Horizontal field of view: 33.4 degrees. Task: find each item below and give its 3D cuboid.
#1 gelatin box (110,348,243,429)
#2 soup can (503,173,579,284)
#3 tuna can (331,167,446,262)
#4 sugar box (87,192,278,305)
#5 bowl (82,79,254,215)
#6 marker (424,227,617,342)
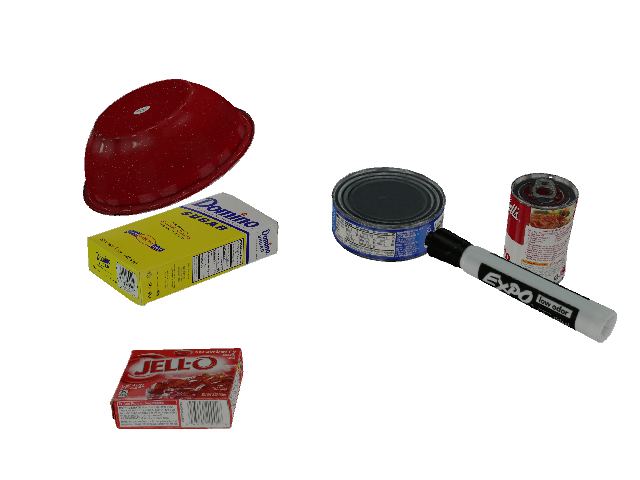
[{"bbox_3d":[-0.107,0.111,0.810,0.089,0.030,0.073,-1,24,5],"label":"gelatin box"},{"bbox_3d":[0.227,-0.010,1.108,0.068,0.102,0.068,0,34,0],"label":"soup can"},{"bbox_3d":[0.051,-0.020,0.810,0.086,0.034,0.086,1,34,-1],"label":"tuna can"},{"bbox_3d":[-0.138,0.004,1.090,0.175,0.048,0.093,-25,40,-37],"label":"sugar box"},{"bbox_3d":[-0.140,-0.090,0.910,0.162,0.055,0.162,-17,34,11],"label":"bowl"},{"bbox_3d":[0.109,0.022,0.600,0.121,0.020,0.020,29,17,34],"label":"marker"}]
